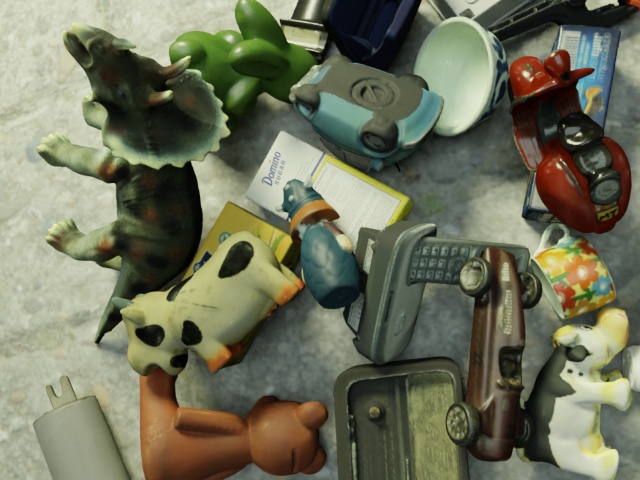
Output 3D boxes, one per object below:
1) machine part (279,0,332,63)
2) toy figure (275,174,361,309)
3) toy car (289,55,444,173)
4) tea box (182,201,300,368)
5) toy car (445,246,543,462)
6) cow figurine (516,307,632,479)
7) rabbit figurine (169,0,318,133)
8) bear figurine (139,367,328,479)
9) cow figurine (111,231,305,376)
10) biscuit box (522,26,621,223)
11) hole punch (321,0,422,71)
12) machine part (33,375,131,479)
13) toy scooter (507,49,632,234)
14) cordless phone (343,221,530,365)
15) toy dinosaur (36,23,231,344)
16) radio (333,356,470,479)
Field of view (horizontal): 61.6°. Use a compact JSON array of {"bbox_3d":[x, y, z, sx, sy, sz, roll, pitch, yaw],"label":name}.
[{"bbox_3d":[-0.009,-0.293,0.676,0.084,0.039,0.138,14,87,24],"label":"machine part"},{"bbox_3d":[-0.003,-0.001,0.564,0.064,0.057,0.154,-23,55,4],"label":"toy figure"},{"bbox_3d":[0.047,-0.130,0.600,0.162,0.102,0.109,22,55,16],"label":"toy car"},{"bbox_3d":[-0.101,0.053,0.632,0.098,0.068,0.169,28,91,15],"label":"tea box"},{"bbox_3d":[0.172,0.106,0.514,0.089,0.053,0.202,16,77,-26],"label":"toy car"},{"bbox_3d":[0.249,0.144,0.532,0.098,0.068,0.167,9,83,21],"label":"cow figurine"},{"bbox_3d":[-0.081,-0.208,0.637,0.170,0.159,0.121,-1,71,-1],"label":"rabbit figurine"},{"bbox_3d":[-0.095,0.204,0.597,0.196,0.120,0.132,-10,34,-12],"label":"bear figurine"},{"bbox_3d":[-0.125,0.070,0.557,0.195,0.085,0.127,-43,82,7],"label":"cow figurine"},{"bbox_3d":[0.262,-0.119,0.566,0.059,0.062,0.202,11,84,16],"label":"biscuit box"},{"bbox_3d":[0.074,-0.256,0.606,0.092,0.115,0.142,19,85,23],"label":"hole punch"},{"bbox_3d":[-0.274,0.278,0.639,0.079,0.079,0.243,-31,77,8],"label":"machine part"},{"bbox_3d":[0.218,-0.095,0.472,0.075,0.135,0.184,-23,77,10],"label":"toy scooter"},{"bbox_3d":[0.127,0.055,0.568,0.184,0.089,0.146,5,105,-17],"label":"cordless phone"},{"bbox_3d":[-0.196,-0.036,0.603,0.192,0.131,0.404,13,121,18],"label":"toy dinosaur"},{"bbox_3d":[0.086,0.239,0.553,0.131,0.073,0.229,-4,80,13],"label":"radio"}]
